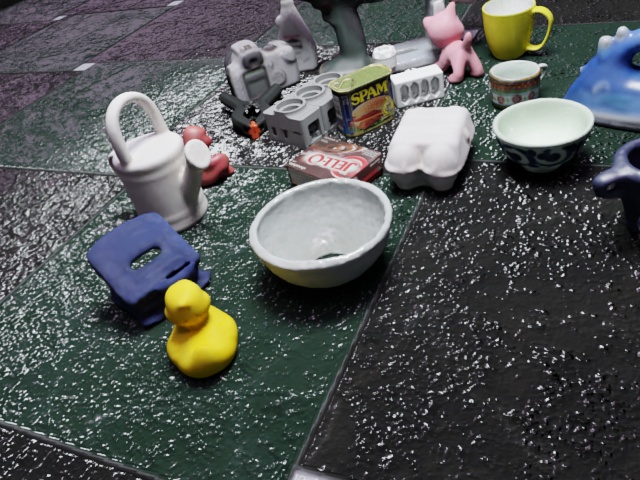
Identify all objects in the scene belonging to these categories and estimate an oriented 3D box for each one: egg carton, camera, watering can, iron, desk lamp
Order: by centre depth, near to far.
[{"bbox_3d":[0.455,-0.229,0.761,0.257,0.142,0.119,9,43,27],"label":"iron"},{"bbox_3d":[-0.225,-0.111,0.790,0.172,0.194,0.101,-7,38,10],"label":"watering can"},{"bbox_3d":[0.154,-0.130,0.792,0.107,0.069,0.150,3,41,22],"label":"egg carton"},{"bbox_3d":[0.206,-0.443,1.055,0.203,0.214,0.117,-14,37,1],"label":"desk lamp"},{"bbox_3d":[-0.132,-0.357,1.150,0.143,0.101,0.136,-25,39,-14],"label":"camera"}]

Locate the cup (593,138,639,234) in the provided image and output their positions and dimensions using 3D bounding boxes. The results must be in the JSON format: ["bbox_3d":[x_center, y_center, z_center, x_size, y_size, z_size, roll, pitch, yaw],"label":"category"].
[{"bbox_3d":[0.342,-0.045,0.602,0.117,0.095,0.091,-15,37,-1],"label":"cup"}]

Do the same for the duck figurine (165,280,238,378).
[{"bbox_3d":[-0.132,0.085,0.599,0.077,0.086,0.104,-21,38,-9],"label":"duck figurine"}]

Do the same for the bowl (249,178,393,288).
[{"bbox_3d":[0.006,0.002,0.668,0.167,0.075,0.167,-9,38,7],"label":"bowl"}]

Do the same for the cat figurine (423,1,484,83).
[{"bbox_3d":[0.234,-0.357,1.015,0.067,0.118,0.127,-21,38,-8],"label":"cat figurine"}]

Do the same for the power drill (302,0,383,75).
[{"bbox_3d":[0.024,-0.421,1.091,0.229,0.209,0.075,-11,37,5],"label":"power drill"}]

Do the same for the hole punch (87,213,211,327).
[{"bbox_3d":[-0.203,0.031,0.687,0.100,0.091,0.109,24,52,40],"label":"hole punch"}]

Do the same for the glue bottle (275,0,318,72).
[{"bbox_3d":[-0.056,-0.426,1.153,0.078,0.173,0.037,-5,38,12],"label":"glue bottle"}]

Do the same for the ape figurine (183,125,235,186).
[{"bbox_3d":[-0.184,-0.135,0.892,0.076,0.092,0.077,-29,39,-18],"label":"ape figurine"}]
